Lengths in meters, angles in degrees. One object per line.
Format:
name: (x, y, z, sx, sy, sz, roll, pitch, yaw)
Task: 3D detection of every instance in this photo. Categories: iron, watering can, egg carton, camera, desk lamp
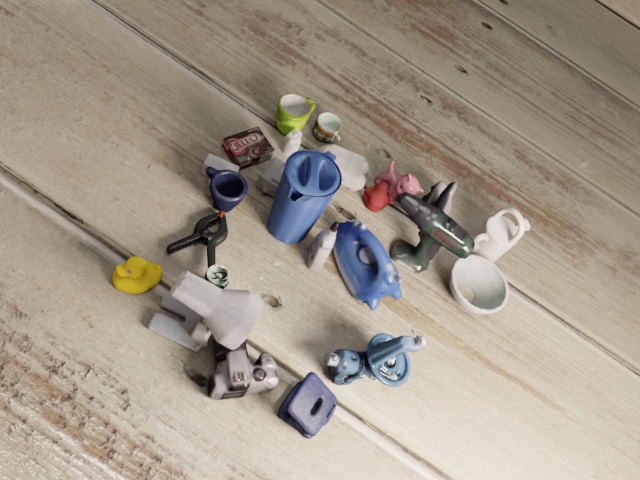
iron: (0.114, 0.034, 1.408, 0.119, 0.141, 0.258, -20, 69, -29)
watering can: (0.489, -0.022, 1.549, 0.101, 0.194, 0.173, 46, 56, 10)
egg carton: (0.058, -0.197, 1.567, 0.150, 0.069, 0.107, 21, 56, -8)
camera: (-0.165, 0.253, 1.198, 0.143, 0.100, 0.136, -3, 62, -22)
desk lamp: (-0.234, 0.150, 1.165, 0.203, 0.213, 0.118, 25, 55, -5)

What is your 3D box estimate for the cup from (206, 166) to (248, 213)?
cup: (-0.238, -0.118, 1.394, 0.117, 0.095, 0.092, 41, 55, 6)

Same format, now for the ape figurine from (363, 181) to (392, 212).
ape figurine: (0.160, -0.125, 1.549, 0.078, 0.092, 0.076, 29, 55, -2)

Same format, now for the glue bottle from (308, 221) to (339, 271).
glue bottle: (0.013, 0.005, 1.367, 0.037, 0.173, 0.078, 13, 57, -13)

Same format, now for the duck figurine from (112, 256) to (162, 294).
duck figurine: (-0.391, 0.066, 1.233, 0.105, 0.086, 0.077, -8, 64, -24)

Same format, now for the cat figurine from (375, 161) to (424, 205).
cat figurine: (0.224, -0.160, 1.578, 0.067, 0.117, 0.127, -23, 71, -30)

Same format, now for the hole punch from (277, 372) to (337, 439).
hole punch: (-0.018, 0.347, 1.203, 0.101, 0.091, 0.109, 36, 55, 3)

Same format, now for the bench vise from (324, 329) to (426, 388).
bench vise: (0.124, 0.262, 1.229, 0.208, 0.219, 0.121, -12, 65, -26)

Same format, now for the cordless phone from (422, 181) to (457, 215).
cordless phone: (0.337, -0.112, 1.550, 0.094, 0.185, 0.148, 30, 55, -1)

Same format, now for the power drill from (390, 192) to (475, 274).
power drill: (0.262, -0.007, 1.446, 0.229, 0.208, 0.076, 28, 55, -3)

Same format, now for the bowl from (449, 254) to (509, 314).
bowl: (0.404, 0.126, 1.502, 0.168, 0.074, 0.167, 9, 58, -15)
